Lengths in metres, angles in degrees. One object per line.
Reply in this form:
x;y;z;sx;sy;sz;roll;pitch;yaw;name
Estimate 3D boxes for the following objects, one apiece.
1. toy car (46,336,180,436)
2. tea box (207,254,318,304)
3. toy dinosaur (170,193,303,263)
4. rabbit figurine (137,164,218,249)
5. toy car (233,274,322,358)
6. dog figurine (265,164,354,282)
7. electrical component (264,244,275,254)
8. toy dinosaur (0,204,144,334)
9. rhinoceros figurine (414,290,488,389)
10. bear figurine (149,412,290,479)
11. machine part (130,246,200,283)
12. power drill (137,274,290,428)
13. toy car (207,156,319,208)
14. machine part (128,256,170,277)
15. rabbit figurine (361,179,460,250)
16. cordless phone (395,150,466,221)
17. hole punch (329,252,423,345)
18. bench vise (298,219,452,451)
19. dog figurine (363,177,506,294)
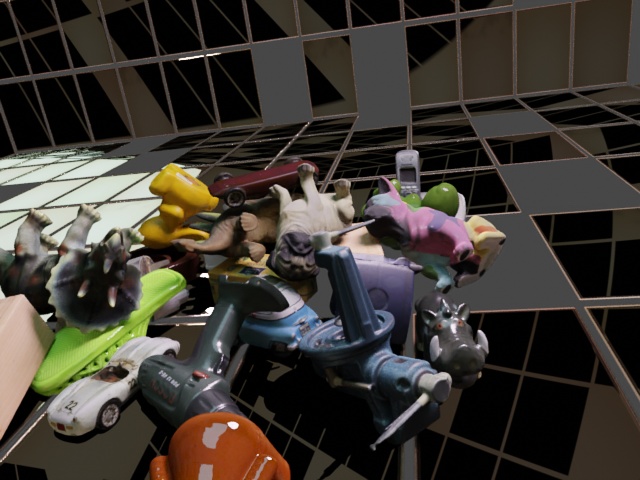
-0.275;0.190;0.736;0.074;0.056;0.202;2;24;26;toy car
-0.101;0.073;0.952;0.170;0.068;0.098;4;23;27;tea box
-0.119;-0.036;1.031;0.199;0.105;0.471;2;11;31;toy dinosaur
-0.301;-0.050;1.112;0.173;0.162;0.122;-52;25;3;rabbit figurine
-0.079;0.106;0.815;0.162;0.102;0.109;9;28;42;toy car
-0.005;-0.002;0.870;0.172;0.121;0.190;18;52;-28;dog figurine
-0.040;0.020;1.080;0.115;0.058;0.134;-22;25;-27;electrical component
-0.421;0.053;0.843;0.405;0.131;0.192;-9;51;25;toy dinosaur
0.164;0.122;0.674;0.073;0.112;0.190;-5;14;4;rhinoceros figurine
-0.093;0.255;0.463;0.120;0.131;0.196;-8;39;4;bear figurine
-0.335;0.057;1.098;0.179;0.056;0.179;-6;20;2;machine part
-0.119;0.148;0.682;0.232;0.085;0.207;2;59;41;power drill
-0.098;-0.101;0.963;0.202;0.053;0.089;-18;35;-18;toy car
-0.383;0.088;0.974;0.243;0.079;0.079;-18;21;4;machine part
0.187;-0.041;1.019;0.170;0.159;0.121;-17;15;35;rabbit figurine
0.224;-0.097;1.106;0.147;0.184;0.089;-1;18;19;cordless phone
0.075;0.084;0.771;0.142;0.115;0.092;8;23;-3;hole punch
0.045;0.104;0.615;0.129;0.240;0.224;-20;8;-19;bench vise
0.178;-0.021;0.916;0.191;0.108;0.219;-16;48;-39;dog figurine
